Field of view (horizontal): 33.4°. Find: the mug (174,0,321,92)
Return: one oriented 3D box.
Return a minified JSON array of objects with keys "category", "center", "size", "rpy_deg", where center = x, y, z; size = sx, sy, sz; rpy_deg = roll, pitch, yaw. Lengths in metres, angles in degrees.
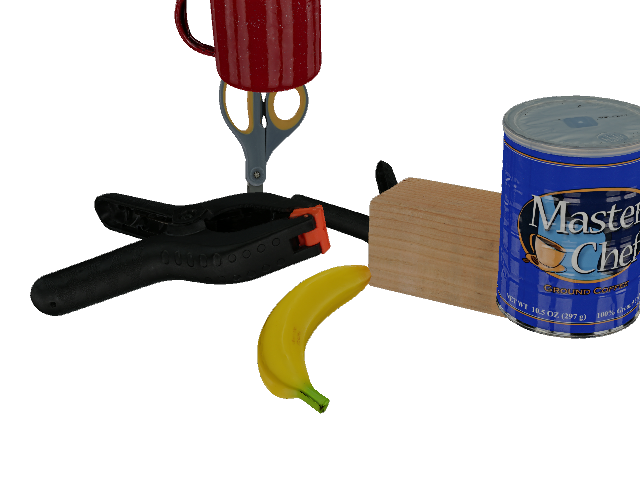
[{"category":"mug","center":[-0.053,-0.164,0.805],"size":[0.117,0.081,0.093],"rpy_deg":[2,34,5]}]

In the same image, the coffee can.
[{"category":"coffee can","center":[0.176,-0.018,0.741],"size":[0.103,0.140,0.103],"rpy_deg":[-2,26,1]}]

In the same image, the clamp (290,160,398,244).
[{"category":"clamp","center":[0.075,-0.009,1.217],"size":[0.164,0.036,0.210],"rpy_deg":[-18,51,-35]}]

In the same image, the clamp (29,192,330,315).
[{"category":"clamp","center":[-0.083,0.006,0.627],"size":[0.172,0.039,0.120],"rpy_deg":[-3,36,23]}]

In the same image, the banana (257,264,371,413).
[{"category":"banana","center":[-0.009,0.071,0.864],"size":[0.069,0.037,0.197],"rpy_deg":[21,34,2]}]

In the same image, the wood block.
[{"category":"wood block","center":[0.156,0.009,1.000],"size":[0.206,0.090,0.090],"rpy_deg":[12,24,29]}]

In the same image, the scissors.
[{"category":"scissors","center":[-0.046,-0.075,1.030],"size":[0.096,0.202,0.016],"rpy_deg":[-14,6,-15]}]
